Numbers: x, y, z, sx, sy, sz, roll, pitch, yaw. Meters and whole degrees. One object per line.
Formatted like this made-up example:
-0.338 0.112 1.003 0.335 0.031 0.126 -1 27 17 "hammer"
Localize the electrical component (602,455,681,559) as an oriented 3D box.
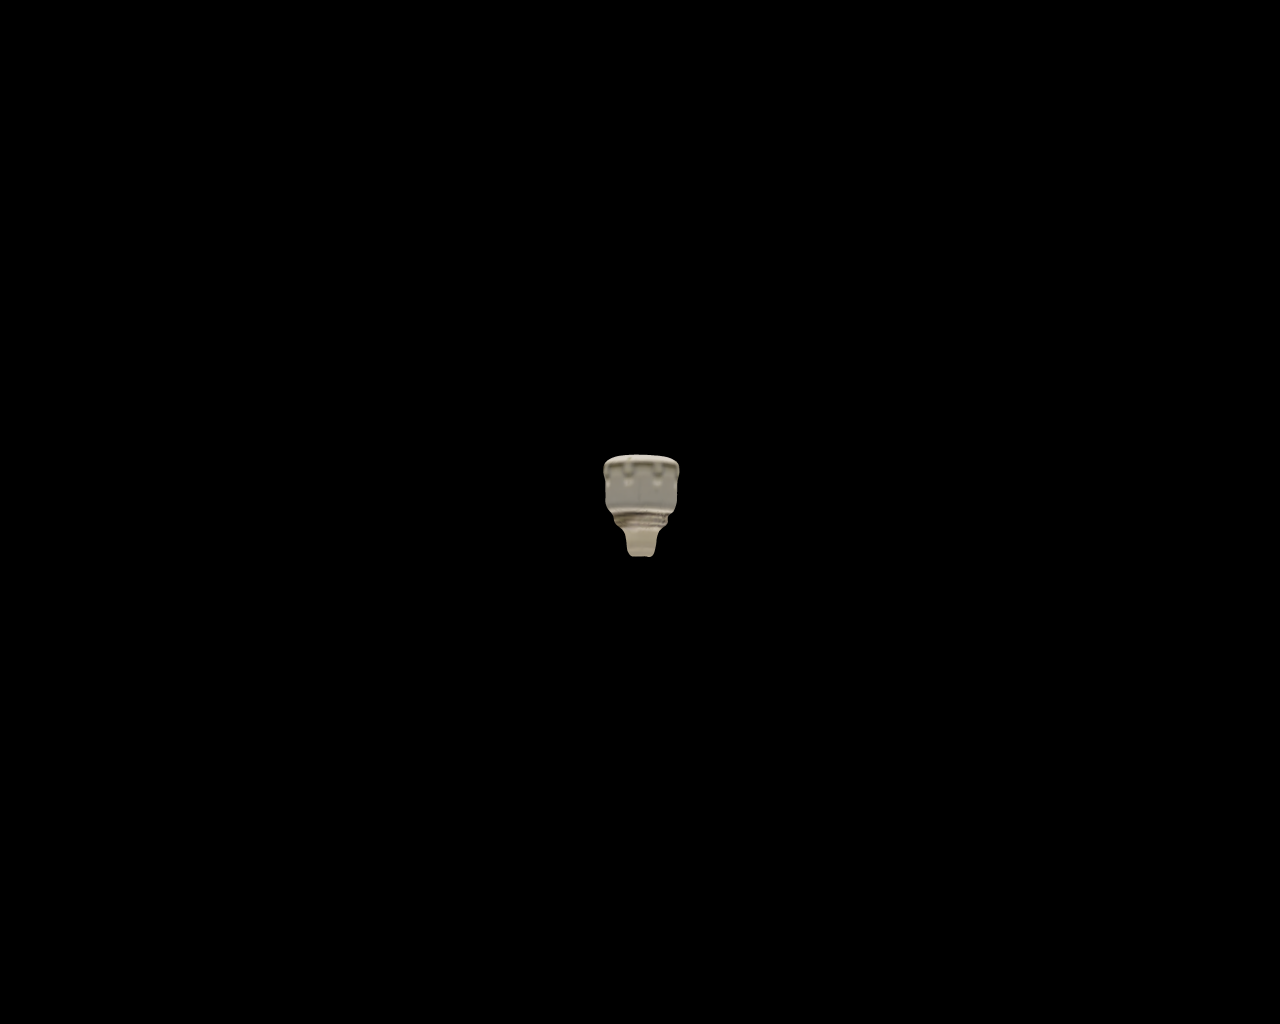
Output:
0.001 -0.003 0.650 0.048 0.062 0.048 0 -5 0 "electrical component"
